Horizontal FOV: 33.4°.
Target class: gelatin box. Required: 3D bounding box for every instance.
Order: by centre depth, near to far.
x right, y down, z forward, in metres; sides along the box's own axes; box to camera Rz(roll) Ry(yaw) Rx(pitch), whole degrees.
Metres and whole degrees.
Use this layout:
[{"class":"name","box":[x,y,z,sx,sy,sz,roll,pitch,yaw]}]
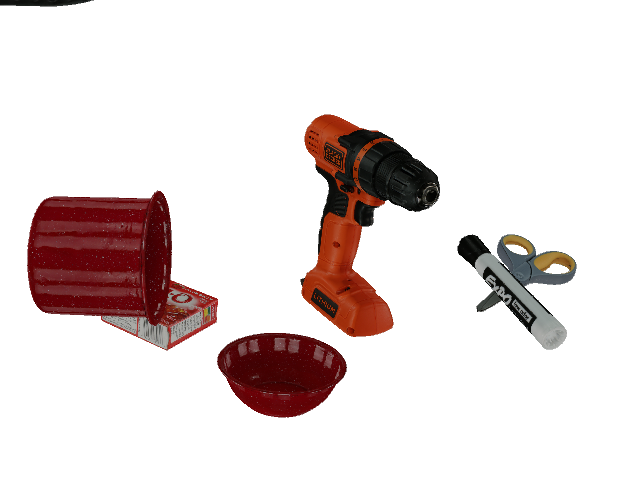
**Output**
[{"class":"gelatin box","box":[-0.155,0.065,1.022,0.089,0.030,0.073,20,28,29]}]

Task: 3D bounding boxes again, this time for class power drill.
[{"class":"power drill","box":[0.041,-0.009,0.993,0.057,0.188,0.185,-7,25,-29]}]

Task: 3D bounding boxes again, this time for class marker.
[{"class":"marker","box":[0.129,0.032,0.737,0.020,0.020,0.121,0,32,-26]}]

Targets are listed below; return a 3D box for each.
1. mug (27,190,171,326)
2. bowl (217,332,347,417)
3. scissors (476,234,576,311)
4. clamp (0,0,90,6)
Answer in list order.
[{"class":"mug","box":[-0.151,0.011,0.749,0.081,0.093,0.117,2,2,3]},{"class":"bowl","box":[-0.049,0.175,1.336,0.162,0.055,0.162,3,21,-1]},{"class":"scissors","box":[0.194,0.031,1.116,0.201,0.016,0.096,-11,37,-43]},{"class":"clamp","box":[-0.121,-0.158,0.589,0.171,0.039,0.120,-10,25,-26]}]
